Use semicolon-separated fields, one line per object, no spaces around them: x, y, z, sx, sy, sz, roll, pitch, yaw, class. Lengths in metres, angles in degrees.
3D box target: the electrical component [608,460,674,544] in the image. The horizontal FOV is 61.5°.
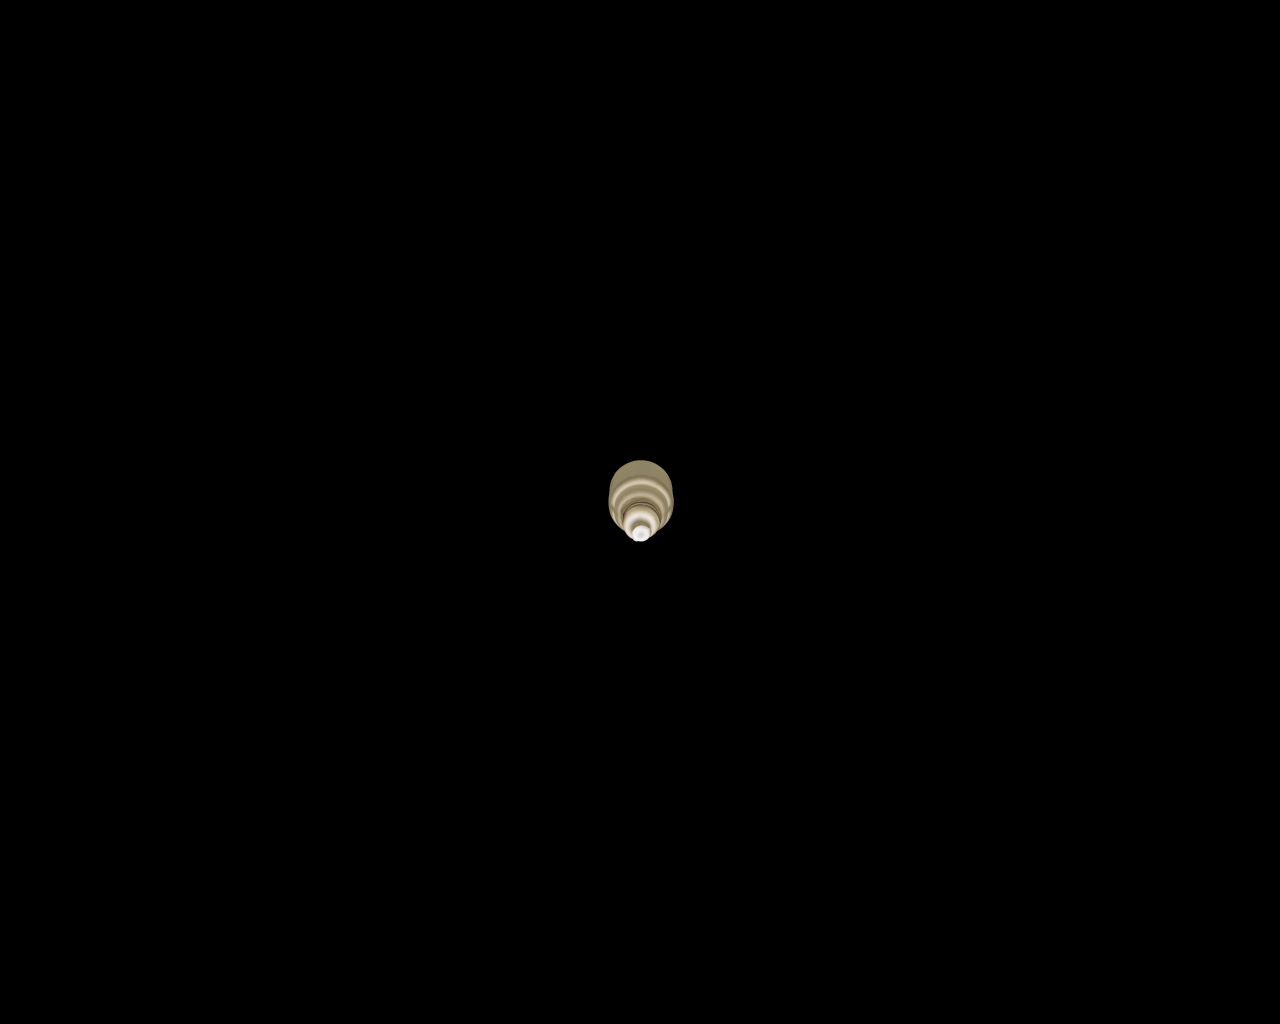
0.001;-0.003;0.650;0.040;0.040;0.078;0;23;0;electrical component
